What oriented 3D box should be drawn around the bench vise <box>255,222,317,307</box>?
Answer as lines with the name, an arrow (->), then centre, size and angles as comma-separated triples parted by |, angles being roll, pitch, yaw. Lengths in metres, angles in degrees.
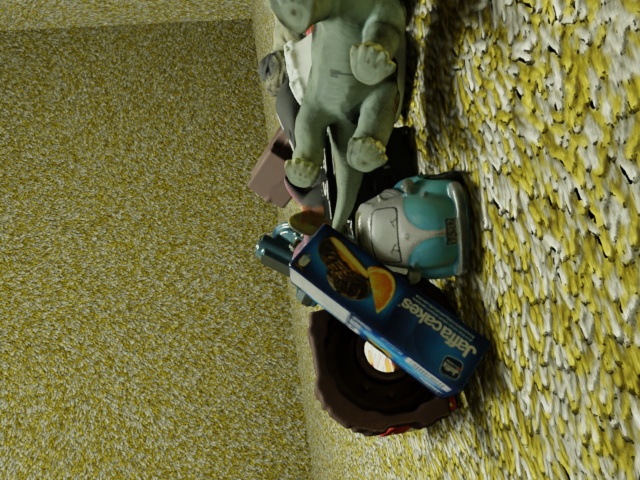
bench vise -> -0.011, 0.019, 1.146 | 0.241, 0.224, 0.128 | -62, -14, -45

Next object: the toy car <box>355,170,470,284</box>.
toy car -> 0.088, -0.017, 0.568 | 0.162, 0.103, 0.109 | -141, 46, -75

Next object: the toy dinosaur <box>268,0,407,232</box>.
toy dinosaur -> 0.038, -0.177, 0.532 | 0.404, 0.131, 0.192 | 102, -168, -55

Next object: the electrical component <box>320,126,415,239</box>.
electrical component -> 0.060, -0.070, 0.672 | 0.058, 0.115, 0.134 | -133, 35, -82

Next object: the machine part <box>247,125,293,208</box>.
machine part -> -0.039, -0.172, 0.946 | 0.201, 0.087, 0.201 | -64, 10, -29

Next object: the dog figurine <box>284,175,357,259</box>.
dog figurine -> -0.002, -0.002, 0.795 | 0.219, 0.192, 0.108 | 37, -141, -45

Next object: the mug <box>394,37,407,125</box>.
mug -> 0.065, -0.200, 0.672 | 0.110, 0.081, 0.107 | -106, 5, -54

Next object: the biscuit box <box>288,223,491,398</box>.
biscuit box -> 0.065, 0.070, 0.535 | 0.203, 0.063, 0.059 | 36, 162, 12

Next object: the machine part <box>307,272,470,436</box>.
machine part -> 0.070, 0.121, 0.578 | 0.056, 0.179, 0.179 | 95, 166, -67

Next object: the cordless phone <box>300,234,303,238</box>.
cordless phone -> -0.003, -0.001, 0.965 | 0.146, 0.089, 0.184 | 142, 135, -79

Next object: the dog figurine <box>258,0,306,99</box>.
dog figurine -> -0.022, -0.338, 0.887 | 0.172, 0.121, 0.190 | -36, 46, 47

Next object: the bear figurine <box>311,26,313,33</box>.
bear figurine -> 0.042, -0.322, 0.579 | 0.195, 0.132, 0.120 | 85, 170, -53

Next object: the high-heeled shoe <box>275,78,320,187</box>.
high-heeled shoe -> 0.015, -0.134, 0.825 | 0.248, 0.086, 0.145 | 42, -142, -46
